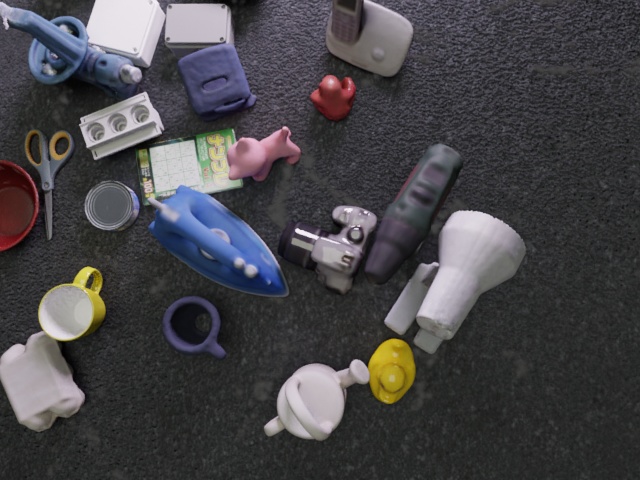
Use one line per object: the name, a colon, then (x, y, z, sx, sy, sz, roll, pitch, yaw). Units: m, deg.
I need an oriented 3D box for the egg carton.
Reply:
egg carton: (-0.459, 0.234, 0.946, 0.107, 0.069, 0.150, -29, 82, 0)

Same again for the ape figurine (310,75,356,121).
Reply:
ape figurine: (0.022, -0.246, 0.961, 0.077, 0.092, 0.076, -4, 83, 3)

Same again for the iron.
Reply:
iron: (-0.161, 0.011, 0.917, 0.258, 0.141, 0.119, 34, 87, 7)

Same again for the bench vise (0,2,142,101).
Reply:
bench vise: (-0.399, -0.317, 0.931, 0.207, 0.220, 0.121, 1, 83, 4)

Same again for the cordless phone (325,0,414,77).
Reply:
cordless phone: (0.080, -0.353, 0.923, 0.147, 0.185, 0.094, 23, 85, 6)

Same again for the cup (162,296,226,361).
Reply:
cup: (-0.187, 0.147, 0.927, 0.117, 0.095, 0.092, 43, 88, 7)

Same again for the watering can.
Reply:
watering can: (-0.008, 0.238, 0.855, 0.101, 0.194, 0.173, 34, 87, 7)

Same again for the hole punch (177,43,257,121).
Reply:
hole punch: (-0.174, -0.267, 0.976, 0.108, 0.091, 0.101, -19, 82, 1)

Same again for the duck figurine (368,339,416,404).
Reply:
duck figurine: (0.115, 0.210, 0.905, 0.077, 0.086, 0.105, 14, 84, 5)

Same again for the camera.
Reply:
camera: (0.009, 0.003, 0.928, 0.136, 0.101, 0.143, 21, 85, 6)

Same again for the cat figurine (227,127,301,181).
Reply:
cat figurine: (-0.100, -0.146, 0.944, 0.128, 0.118, 0.067, -32, 82, 0)

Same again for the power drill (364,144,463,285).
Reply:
power drill: (0.135, -0.027, 0.870, 0.075, 0.208, 0.230, 29, 86, 7)

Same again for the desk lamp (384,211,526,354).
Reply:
desk lamp: (0.196, 0.071, 0.852, 0.118, 0.213, 0.203, 32, 86, 7)
